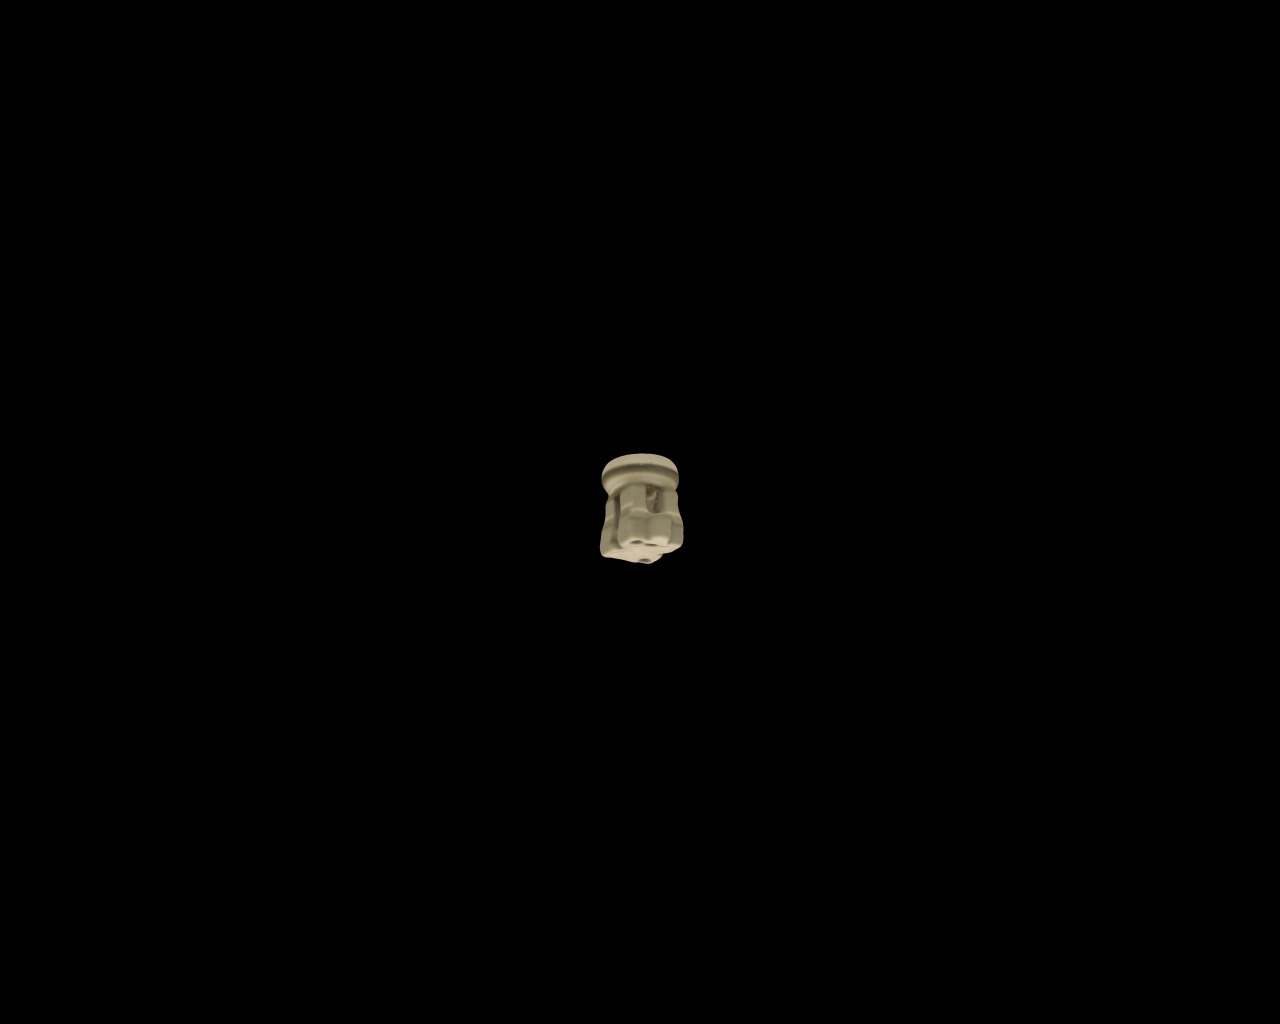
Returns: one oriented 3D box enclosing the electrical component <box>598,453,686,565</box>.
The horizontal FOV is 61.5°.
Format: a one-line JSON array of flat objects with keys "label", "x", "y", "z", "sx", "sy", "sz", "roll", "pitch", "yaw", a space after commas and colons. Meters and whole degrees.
[{"label": "electrical component", "x": 0.001, "y": -0.003, "z": 0.650, "sx": 0.048, "sy": 0.055, "sz": 0.066, "roll": 10, "pitch": -23, "yaw": -26}]
